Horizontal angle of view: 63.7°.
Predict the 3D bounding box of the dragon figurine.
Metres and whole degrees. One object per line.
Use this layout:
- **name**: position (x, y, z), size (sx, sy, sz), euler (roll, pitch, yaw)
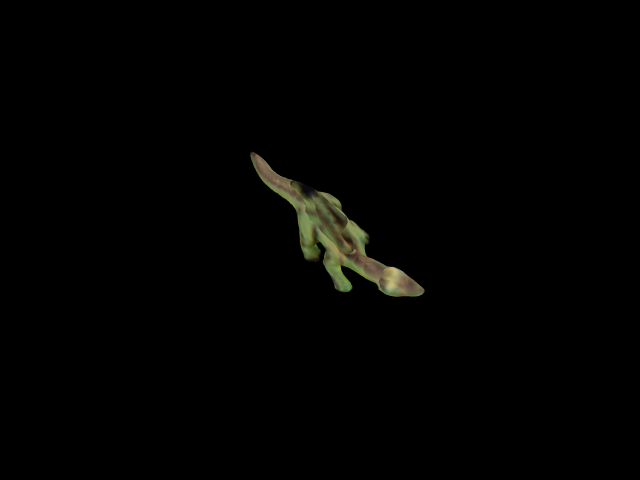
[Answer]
- **dragon figurine**: position (0.003, -0.043, 0.850), size (0.413, 0.123, 0.240), euler (43, -10, 11)
